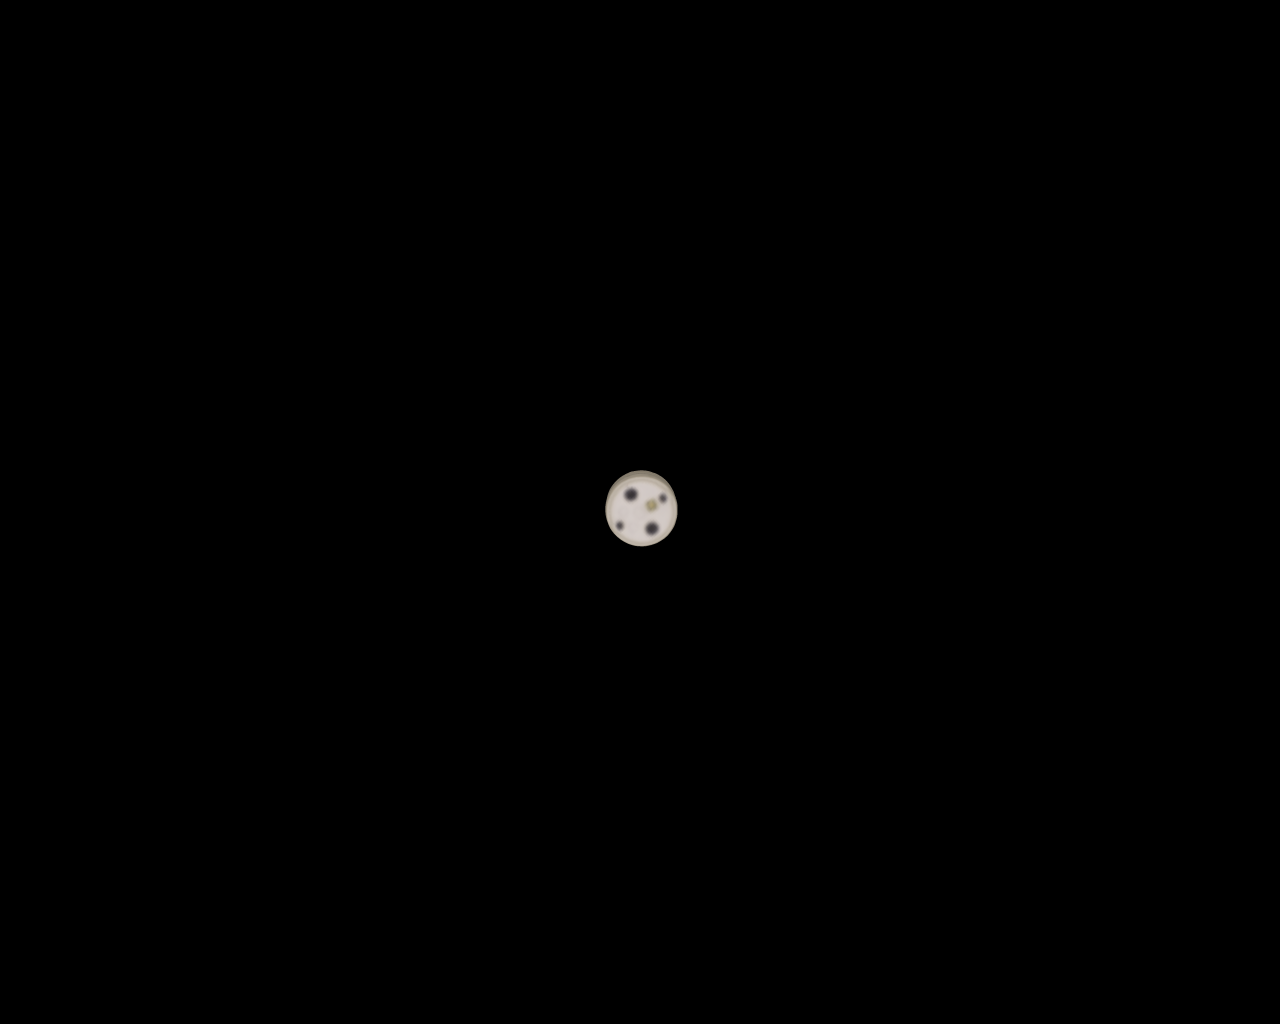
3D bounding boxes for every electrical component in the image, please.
[{"bbox_3d":[0.001,-0.003,0.650,0.045,0.045,0.055,0,4,0],"label":"electrical component"}]
